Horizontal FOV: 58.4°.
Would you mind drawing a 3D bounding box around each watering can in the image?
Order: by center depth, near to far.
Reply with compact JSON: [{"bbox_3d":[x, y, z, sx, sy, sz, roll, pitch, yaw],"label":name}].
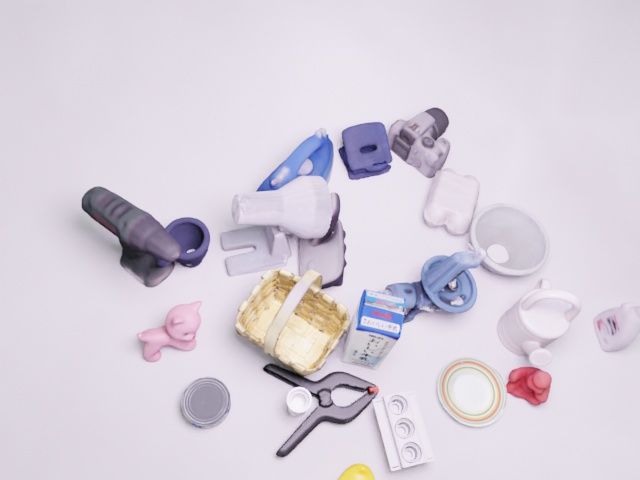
[{"bbox_3d":[0.413,0.149,1.064,0.101,0.194,0.173,-3,63,-7],"label":"watering can"}]

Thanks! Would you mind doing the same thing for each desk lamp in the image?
[{"bbox_3d":[-0.088,-0.029,1.095,0.203,0.213,0.118,-12,64,-12],"label":"desk lamp"}]

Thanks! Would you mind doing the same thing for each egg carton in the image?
[{"bbox_3d":[0.287,-0.084,1.245,0.107,0.069,0.150,19,62,4],"label":"egg carton"}]

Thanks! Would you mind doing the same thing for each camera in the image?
[{"bbox_3d":[0.247,-0.241,1.306,0.143,0.101,0.137,42,66,16],"label":"camera"}]

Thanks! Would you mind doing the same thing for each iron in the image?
[{"bbox_3d":[-0.037,-0.160,1.210,0.118,0.141,0.259,30,63,10],"label":"iron"}]

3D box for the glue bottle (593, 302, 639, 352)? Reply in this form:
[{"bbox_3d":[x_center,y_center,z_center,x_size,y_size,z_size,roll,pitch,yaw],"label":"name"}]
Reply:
[{"bbox_3d":[0.586,0.154,1.092,0.037,0.173,0.078,-5,63,-8],"label":"glue bottle"}]

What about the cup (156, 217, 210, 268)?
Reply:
[{"bbox_3d":[-0.265,0.024,1.115,0.091,0.095,0.118,36,65,13],"label":"cup"}]

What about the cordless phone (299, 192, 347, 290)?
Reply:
[{"bbox_3d":[0.010,0.004,1.104,0.094,0.185,0.147,-1,62,-6],"label":"cordless phone"}]

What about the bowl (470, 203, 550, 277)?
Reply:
[{"bbox_3d":[0.387,0.011,1.202,0.167,0.075,0.167,3,62,-5],"label":"bowl"}]

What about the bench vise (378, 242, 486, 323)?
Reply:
[{"bbox_3d":[0.215,0.090,1.060,0.208,0.220,0.121,-26,68,-18],"label":"bench vise"}]

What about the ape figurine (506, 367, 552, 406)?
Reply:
[{"bbox_3d":[0.396,0.265,1.059,0.076,0.092,0.077,-21,66,-16],"label":"ape figurine"}]

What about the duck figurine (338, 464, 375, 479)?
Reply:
[{"bbox_3d":[0.062,0.422,0.945,0.077,0.086,0.104,17,62,3],"label":"duck figurine"}]

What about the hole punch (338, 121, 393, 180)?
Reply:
[{"bbox_3d":[0.105,-0.199,1.274,0.109,0.091,0.101,-14,65,-13],"label":"hole punch"}]

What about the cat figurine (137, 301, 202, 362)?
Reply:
[{"bbox_3d":[-0.266,0.159,1.031,0.128,0.118,0.067,-18,65,-14],"label":"cat figurine"}]

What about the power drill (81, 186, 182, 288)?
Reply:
[{"bbox_3d":[-0.332,0.003,1.055,0.229,0.208,0.076,35,64,12],"label":"power drill"}]
